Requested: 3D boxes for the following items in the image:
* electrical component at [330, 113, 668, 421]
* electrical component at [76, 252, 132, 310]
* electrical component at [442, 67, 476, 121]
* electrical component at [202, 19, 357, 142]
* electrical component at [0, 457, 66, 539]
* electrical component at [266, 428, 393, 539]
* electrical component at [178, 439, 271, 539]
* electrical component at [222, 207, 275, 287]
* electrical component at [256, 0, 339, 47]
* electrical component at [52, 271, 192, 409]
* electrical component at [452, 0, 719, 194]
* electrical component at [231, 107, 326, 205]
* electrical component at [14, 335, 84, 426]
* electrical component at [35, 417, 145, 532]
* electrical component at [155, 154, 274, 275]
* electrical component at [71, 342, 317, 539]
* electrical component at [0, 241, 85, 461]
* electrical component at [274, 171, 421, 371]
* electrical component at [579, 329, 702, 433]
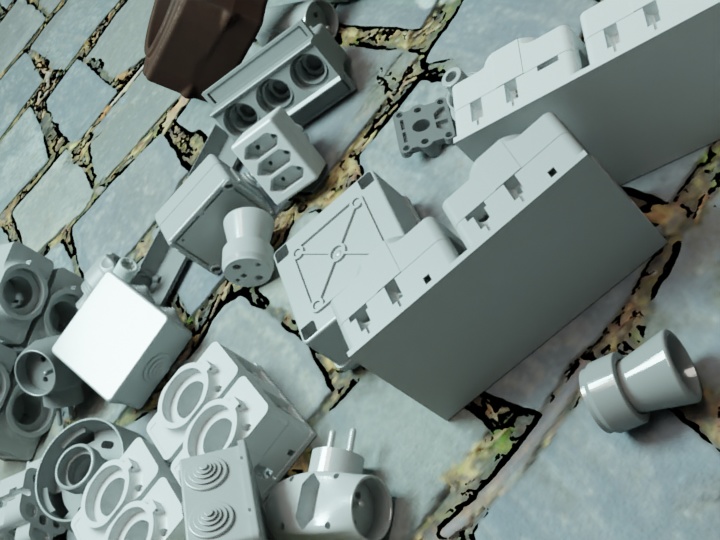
[{"bbox_3d":[0.085,-0.001,0.687,0.186,0.105,0.060,-41,41,14],"label":"electrical component"},{"bbox_3d":[-0.251,0.017,1.047,0.062,0.043,0.043,-47,40,10],"label":"electrical component"},{"bbox_3d":[0.086,-0.128,0.810,0.048,0.062,0.048,-25,48,30],"label":"electrical component"},{"bbox_3d":[-0.073,-0.170,0.992,0.121,0.078,0.063,-31,23,25],"label":"electrical component"},{"bbox_3d":[-0.294,0.209,0.940,0.057,0.058,0.078,-25,47,26],"label":"electrical component"},{"bbox_3d":[-0.018,0.145,0.729,0.077,0.043,0.079,-12,56,38],"label":"electrical component"},{"bbox_3d":[-0.088,0.178,0.723,0.048,0.099,0.099,-13,37,-5],"label":"electrical component"},{"bbox_3d":[-0.096,-0.019,0.922,0.045,0.045,0.055,-27,47,28],"label":"electrical component"},{"bbox_3d":[-0.069,-0.221,1.041,0.077,0.044,0.079,5,66,46],"label":"electrical component"},{"bbox_3d":[-0.208,0.063,0.950,0.100,0.048,0.099,33,87,31],"label":"electrical component"},{"bbox_3d":[0.165,-0.116,0.692,0.186,0.105,0.060,-26,47,29],"label":"electrical component"},{"bbox_3d":[-0.066,-0.107,0.947,0.047,0.065,0.076,-33,15,23],"label":"electrical component"},{"bbox_3d":[-0.277,0.103,0.994,0.044,0.077,0.079,-1,100,18],"label":"electrical component"},{"bbox_3d":[-0.223,0.176,0.908,0.099,0.064,0.099,-14,56,21],"label":"electrical component"},{"bbox_3d":[-0.128,-0.057,0.967,0.096,0.062,0.061,-47,40,8],"label":"electrical component"},{"bbox_3d":[-0.134,0.158,0.819,0.186,0.060,0.105,-52,40,2],"label":"electrical component"},{"bbox_3d":[-0.337,0.078,1.037,0.060,0.105,0.186,-6,58,41],"label":"electrical component"},{"bbox_3d":[0.000,0.000,0.806,0.109,0.056,0.108,-40,41,15],"label":"electrical component"},{"bbox_3d":[0.160,0.065,0.615,0.055,0.045,0.045,-29,46,27],"label":"electrical component"}]
